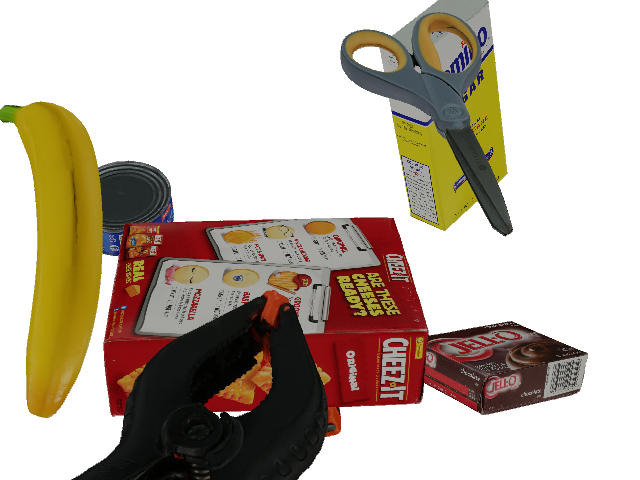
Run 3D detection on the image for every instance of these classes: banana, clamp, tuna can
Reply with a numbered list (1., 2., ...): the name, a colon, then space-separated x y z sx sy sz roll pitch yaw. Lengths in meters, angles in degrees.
1. banana: -0.149 -0.003 0.605 0.037 0.198 0.070 6 -27 -36
2. clamp: -0.037 0.088 0.393 0.120 0.039 0.171 24 49 17
3. tuna can: -0.168 -0.027 0.911 0.086 0.086 0.034 0 -44 1

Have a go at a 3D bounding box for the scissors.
1. scissors: 0.056 -0.074 0.614 0.096 0.016 0.201 2 43 4

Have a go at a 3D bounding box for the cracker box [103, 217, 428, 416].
1. cracker box: -0.042 0.051 0.776 0.213 0.072 0.164 -1 29 -5

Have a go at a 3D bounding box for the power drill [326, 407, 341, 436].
1. power drill: -0.021 0.084 1.036 0.057 0.187 0.184 -8 16 3

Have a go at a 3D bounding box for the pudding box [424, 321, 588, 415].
1. pudding box: 0.142 0.100 0.859 0.113 0.039 0.090 -4 17 -34

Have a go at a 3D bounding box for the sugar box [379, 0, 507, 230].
1. sugar box: 0.106 -0.104 0.879 0.048 0.176 0.093 28 57 36
